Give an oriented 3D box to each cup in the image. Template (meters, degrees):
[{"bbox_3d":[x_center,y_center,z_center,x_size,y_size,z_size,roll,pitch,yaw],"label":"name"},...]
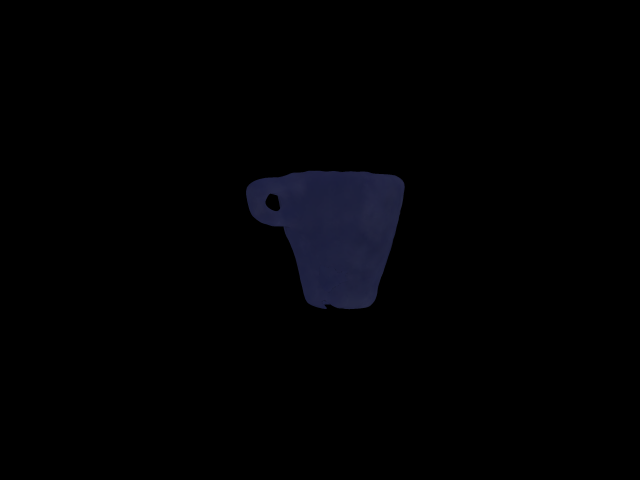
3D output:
[{"bbox_3d":[0.004,0.001,0.400,0.118,0.095,0.091,-1,2,-34],"label":"cup"}]
